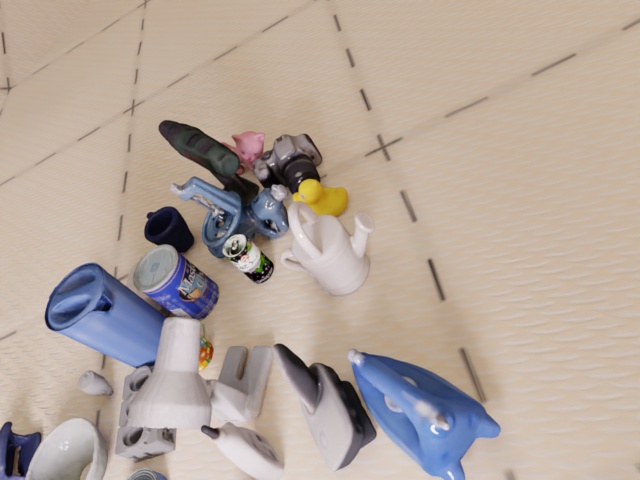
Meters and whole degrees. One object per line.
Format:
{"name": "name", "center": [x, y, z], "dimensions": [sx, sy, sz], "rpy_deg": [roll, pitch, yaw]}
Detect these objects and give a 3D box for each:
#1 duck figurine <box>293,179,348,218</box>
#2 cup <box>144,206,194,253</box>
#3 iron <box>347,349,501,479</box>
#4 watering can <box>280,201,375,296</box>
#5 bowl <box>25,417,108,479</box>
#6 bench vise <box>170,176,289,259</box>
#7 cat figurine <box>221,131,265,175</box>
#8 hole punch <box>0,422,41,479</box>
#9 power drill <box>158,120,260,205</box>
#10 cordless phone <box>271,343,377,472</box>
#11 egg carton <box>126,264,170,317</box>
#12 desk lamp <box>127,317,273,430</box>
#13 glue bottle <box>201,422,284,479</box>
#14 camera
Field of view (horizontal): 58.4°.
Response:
{"name": "duck figurine", "center": [-0.003, -0.086, 1.122], "dimensions": [0.104, 0.086, 0.077], "rpy_deg": [-18, 49, 20]}
{"name": "cup", "center": [-0.333, -0.018, 1.275], "dimensions": [0.117, 0.095, 0.092], "rpy_deg": [28, 75, 43]}
{"name": "iron", "center": [0.107, 0.210, 0.787], "dimensions": [0.257, 0.142, 0.119], "rpy_deg": [30, 76, 43]}
{"name": "watering can", "center": [0.009, 0.002, 0.971], "dimensions": [0.173, 0.195, 0.100], "rpy_deg": [-36, 45, 4]}
{"name": "bowl", "center": [-0.440, 0.412, 1.030], "dimensions": [0.167, 0.075, 0.167], "rpy_deg": [-17, 50, 21]}
{"name": "bench vise", "center": [-0.175, -0.074, 1.128], "dimensions": [0.207, 0.220, 0.121], "rpy_deg": [-39, 45, 2]}
{"name": "cat figurine", "center": [-0.169, -0.206, 1.297], "dimensions": [0.127, 0.118, 0.067], "rpy_deg": [6, 61, 36]}
{"name": "hole punch", "center": [-0.615, 0.427, 1.118], "dimensions": [0.101, 0.091, 0.108], "rpy_deg": [-29, 46, 11]}
{"name": "power drill", "center": [-0.232, -0.163, 1.240], "dimensions": [0.228, 0.209, 0.076], "rpy_deg": [26, 73, 42]}
{"name": "cordless phone", "center": [-0.009, 0.232, 0.813], "dimensions": [0.094, 0.186, 0.147], "rpy_deg": [-39, 45, 1]}
{"name": "egg carton", "center": [-0.358, 0.103, 1.216], "dimensions": [0.107, 0.070, 0.150], "rpy_deg": [-14, 51, 23]}
{"name": "desk lamp", "center": [-0.190, 0.226, 0.914], "dimensions": [0.117, 0.214, 0.203], "rpy_deg": [-7, 54, 29]}
{"name": "glue bottle", "center": [-0.120, 0.301, 0.840], "dimensions": [0.037, 0.174, 0.078], "rpy_deg": [-42, 45, -2]}
{"name": "camera", "center": [-0.064, -0.145, 1.195], "dimensions": [0.143, 0.101, 0.136], "rpy_deg": [-32, 46, 8]}
